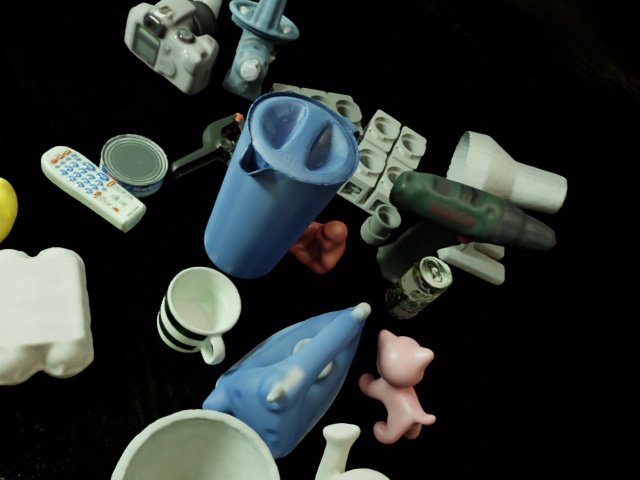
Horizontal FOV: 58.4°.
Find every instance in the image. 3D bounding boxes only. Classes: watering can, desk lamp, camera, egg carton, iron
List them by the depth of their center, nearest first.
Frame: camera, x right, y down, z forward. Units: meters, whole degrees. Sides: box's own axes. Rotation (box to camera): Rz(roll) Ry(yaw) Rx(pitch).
[{"bbox_3d":[0.036,0.274,0.566,0.101,0.193,0.172,-25,73,-38],"label":"watering can"},{"bbox_3d":[-0.299,0.077,0.601,0.107,0.069,0.150,-3,60,-30],"label":"egg carton"},{"bbox_3d":[-0.006,0.136,0.674,0.118,0.141,0.259,46,49,7],"label":"iron"},{"bbox_3d":[0.265,-0.053,0.907,0.203,0.213,0.118,24,50,-12],"label":"desk lamp"},{"bbox_3d":[-0.212,-0.329,0.912,0.143,0.100,0.137,39,48,1],"label":"camera"}]

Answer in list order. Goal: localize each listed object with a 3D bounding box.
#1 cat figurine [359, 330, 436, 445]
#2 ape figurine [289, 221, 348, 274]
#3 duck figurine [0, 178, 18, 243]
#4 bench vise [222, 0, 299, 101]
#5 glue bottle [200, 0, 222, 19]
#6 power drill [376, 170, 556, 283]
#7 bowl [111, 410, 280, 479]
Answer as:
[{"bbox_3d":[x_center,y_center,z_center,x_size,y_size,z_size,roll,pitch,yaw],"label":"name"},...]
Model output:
[{"bbox_3d":[0.106,0.179,0.721,0.067,0.117,0.127,-5,61,-31],"label":"cat figurine"},{"bbox_3d":[0.007,0.003,0.807,0.076,0.092,0.077,3,57,-27],"label":"ape figurine"},{"bbox_3d":[-0.380,-0.040,0.627,0.077,0.086,0.105,33,49,-5],"label":"duck figurine"},{"bbox_3d":[-0.077,-0.342,0.915,0.122,0.219,0.207,4,57,-26],"label":"bench vise"},{"bbox_3d":[-0.174,-0.449,0.967,0.037,0.173,0.078,3,57,-27],"label":"glue bottle"},{"bbox_3d":[0.186,-0.002,0.831,0.230,0.208,0.075,27,49,-10],"label":"power drill"},{"bbox_3d":[-0.126,0.260,0.566,0.168,0.074,0.167,15,53,-20],"label":"bowl"}]
